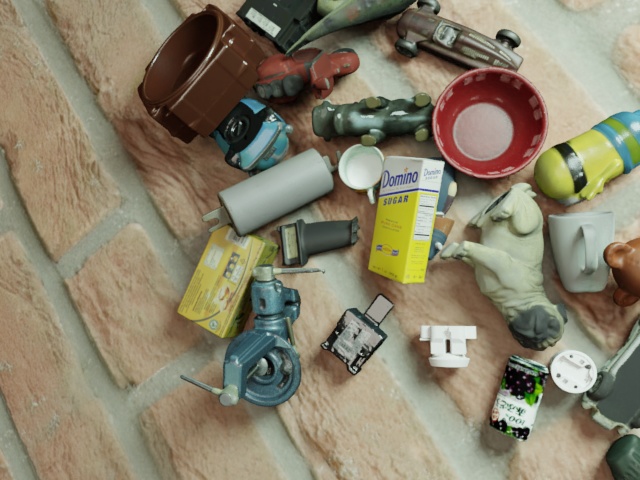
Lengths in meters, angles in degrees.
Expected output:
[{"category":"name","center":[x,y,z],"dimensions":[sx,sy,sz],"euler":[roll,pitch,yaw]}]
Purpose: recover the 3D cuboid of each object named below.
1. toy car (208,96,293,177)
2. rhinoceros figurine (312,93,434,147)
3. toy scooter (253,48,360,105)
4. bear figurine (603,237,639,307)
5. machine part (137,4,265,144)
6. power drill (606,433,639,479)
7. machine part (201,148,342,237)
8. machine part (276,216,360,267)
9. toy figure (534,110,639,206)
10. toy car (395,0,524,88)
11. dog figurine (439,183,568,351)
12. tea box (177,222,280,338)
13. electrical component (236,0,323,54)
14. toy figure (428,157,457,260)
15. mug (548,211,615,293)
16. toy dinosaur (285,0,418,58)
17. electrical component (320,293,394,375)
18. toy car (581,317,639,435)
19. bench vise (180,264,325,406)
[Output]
[{"category":"toy car","center":[-0.107,-0.163,0.875],"dimensions":[0.109,0.102,0.162],"euler":[-51,49,4]},{"category":"rhinoceros figurine","center":[0.082,-0.188,0.821],"dimensions":[0.190,0.112,0.073],"euler":[-3,112,4]},{"category":"toy scooter","center":[-0.028,-0.254,0.846],"dimensions":[0.184,0.135,0.075],"euler":[-10,122,13]},{"category":"bear figurine","center":[0.462,0.016,0.656],"dimensions":[0.196,0.132,0.120],"euler":[-29,116,-8]},{"category":"machine part","center":[-0.201,-0.276,0.882],"dimensions":[0.201,0.087,0.202],"euler":[-46,45,8]},{"category":"power drill","center":[0.500,0.307,0.661],"dimensions":[0.232,0.086,0.207],"euler":[44,105,19]},{"category":"machine part","center":[-0.068,-0.074,0.838],"dimensions":[0.243,0.079,0.079],"euler":[-28,76,-13]},{"category":"machine part","center":[-0.002,-0.003,0.863],"dimensions":[0.139,0.039,0.084],"euler":[-13,73,17]},{"category":"toy figure","center":[0.382,-0.119,0.733],"dimensions":[0.180,0.082,0.089],"euler":[-37,79,12]},{"category":"toy car","center":[0.209,-0.301,0.821],"dimensions":[0.202,0.053,0.089],"euler":[32,91,18]},{"category":"dog figurine","center":[0.289,0.037,0.748],"dimensions":[0.190,0.121,0.172],"euler":[43,99,2]},{"category":"tea box","center":[-0.150,0.064,0.884],"dimensions":[0.098,0.068,0.169],"euler":[27,94,18]},{"category":"electrical component","center":[-0.056,-0.395,0.909],"dimensions":[0.115,0.058,0.134],"euler":[42,97,15]},{"category":"toy figure","center":[0.172,-0.045,0.802],"dimensions":[0.058,0.064,0.154],"euler":[5,90,-17]},{"category":"mug","center":[0.356,0.018,0.719],"dimensions":[0.081,0.109,0.107],"euler":[-6,96,11]},{"category":"toy dinosaur","center":[0.114,-0.427,0.821],"dimensions":[0.192,0.131,0.404],"euler":[26,92,20]},{"category":"electrical component","center":[0.066,0.138,0.822],"dimensions":[0.075,0.047,0.119],"euler":[42,99,16]},{"category":"toy car","center":[0.427,0.163,0.705],"dimensions":[0.073,0.056,0.201],"euler":[36,97,11]},{"category":"bench vise","center":[-0.086,0.154,0.778],"dimensions":[0.129,0.240,0.223],"euler":[10,103,14]}]
